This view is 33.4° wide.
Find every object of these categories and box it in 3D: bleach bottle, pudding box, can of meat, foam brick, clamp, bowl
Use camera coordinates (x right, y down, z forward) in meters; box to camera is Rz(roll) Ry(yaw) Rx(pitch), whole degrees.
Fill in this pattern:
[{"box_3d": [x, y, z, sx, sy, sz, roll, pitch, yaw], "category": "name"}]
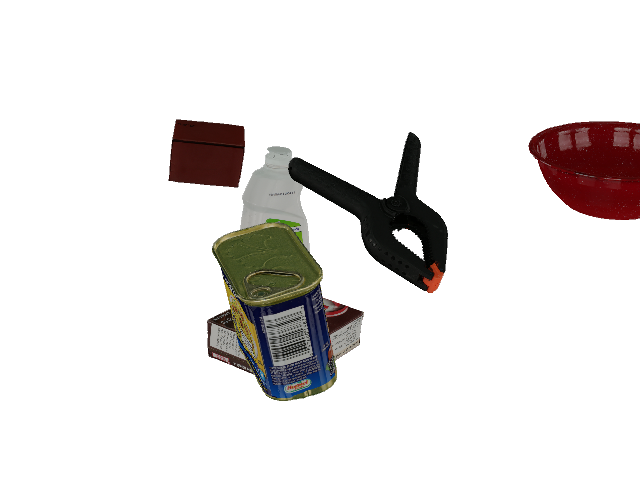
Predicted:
[{"box_3d": [-0.052, 0.009, 1.305, 0.102, 0.251, 0.068, -10, 25, -35], "category": "bleach bottle"}, {"box_3d": [-0.029, 0.080, 0.919, 0.090, 0.039, 0.113, 17, 26, 30], "category": "pudding box"}, {"box_3d": [-0.029, 0.048, 0.720, 0.057, 0.084, 0.102, -17, 28, -12], "category": "can of meat"}, {"box_3d": [-0.122, -0.095, 1.155, 0.078, 0.051, 0.053, 5, 30, -6], "category": "foam brick"}, {"box_3d": [0.066, -0.031, 1.151, 0.164, 0.210, 0.036, -9, -36, -18], "category": "clamp"}, {"box_3d": [0.274, -0.062, 0.991, 0.162, 0.055, 0.162, -1, 25, 0], "category": "bowl"}]
